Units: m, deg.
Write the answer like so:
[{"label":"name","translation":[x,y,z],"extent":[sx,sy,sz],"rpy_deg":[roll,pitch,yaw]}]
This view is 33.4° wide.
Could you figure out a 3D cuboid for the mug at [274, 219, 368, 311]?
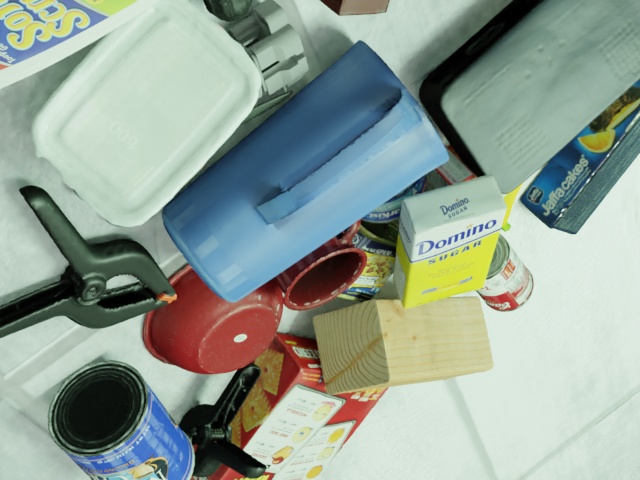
[{"label":"mug","translation":[-0.007,0.001,1.033],"extent":[0.093,0.081,0.117],"rpy_deg":[1,138,-49]}]

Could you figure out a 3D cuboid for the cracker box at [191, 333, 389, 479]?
[{"label":"cracker box","translation":[-0.040,0.213,1.244],"extent":[0.163,0.072,0.214],"rpy_deg":[14,118,-46]}]

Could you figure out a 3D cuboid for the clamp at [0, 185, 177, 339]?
[{"label":"clamp","translation":[-0.208,0.028,0.937],"extent":[0.209,0.036,0.165],"rpy_deg":[3,125,-45]}]

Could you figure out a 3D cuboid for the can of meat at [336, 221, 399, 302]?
[{"label":"can of meat","translation":[0.040,0.016,1.125],"extent":[0.101,0.057,0.084],"rpy_deg":[17,117,-49]}]

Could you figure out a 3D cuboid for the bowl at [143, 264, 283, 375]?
[{"label":"bowl","translation":[-0.095,0.084,1.078],"extent":[0.161,0.055,0.162],"rpy_deg":[-24,140,-22]}]

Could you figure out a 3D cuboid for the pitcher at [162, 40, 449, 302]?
[{"label":"pitcher","translation":[-0.016,-0.054,0.939],"extent":[0.243,0.145,0.149],"rpy_deg":[-37,146,1]}]

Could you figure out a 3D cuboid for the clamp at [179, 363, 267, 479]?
[{"label":"clamp","translation":[-0.111,0.200,1.150],"extent":[0.039,0.120,0.172],"rpy_deg":[21,154,-35]}]

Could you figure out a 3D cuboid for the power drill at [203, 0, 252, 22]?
[{"label":"power drill","translation":[-0.025,-0.266,0.779],"extent":[0.187,0.057,0.184],"rpy_deg":[-30,142,-13]}]

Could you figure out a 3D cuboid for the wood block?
[{"label":"wood block","translation":[0.099,0.117,1.208],"extent":[0.091,0.090,0.205],"rpy_deg":[-18,167,38]}]

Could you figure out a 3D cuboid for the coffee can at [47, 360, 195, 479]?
[{"label":"coffee can","translation":[-0.196,0.199,1.068],"extent":[0.102,0.103,0.140],"rpy_deg":[-33,142,-10]}]

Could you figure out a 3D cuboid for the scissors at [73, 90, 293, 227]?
[{"label":"scissors","translation":[-0.114,-0.066,0.924],"extent":[0.201,0.016,0.096],"rpy_deg":[-20,144,-15]}]

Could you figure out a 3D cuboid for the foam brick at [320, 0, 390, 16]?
[{"label":"foam brick","translation":[0.031,-0.229,0.870],"extent":[0.051,0.053,0.078],"rpy_deg":[-11,135,-33]}]

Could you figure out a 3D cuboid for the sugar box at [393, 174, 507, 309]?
[{"label":"sugar box","translation":[0.125,0.006,1.056],"extent":[0.093,0.048,0.176],"rpy_deg":[-16,156,-6]}]

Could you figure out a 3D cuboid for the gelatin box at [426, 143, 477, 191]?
[{"label":"gelatin box","translation":[0.128,-0.062,1.094],"extent":[0.030,0.089,0.073],"rpy_deg":[-31,142,-11]}]

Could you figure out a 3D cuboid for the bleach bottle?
[{"label":"bleach bottle","translation":[-0.211,-0.150,0.726],"extent":[0.251,0.068,0.102],"rpy_deg":[-36,125,-3]}]

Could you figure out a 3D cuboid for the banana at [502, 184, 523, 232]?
[{"label":"banana","translation":[0.228,-0.088,1.203],"extent":[0.069,0.037,0.198],"rpy_deg":[-24,145,-51]}]

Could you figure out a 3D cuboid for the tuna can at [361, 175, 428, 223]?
[{"label":"tuna can","translation":[0.060,-0.060,1.041],"extent":[0.086,0.086,0.033],"rpy_deg":[-33,141,-10]}]

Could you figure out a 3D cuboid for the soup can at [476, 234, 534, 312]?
[{"label":"soup can","translation":[0.211,0.037,1.285],"extent":[0.068,0.069,0.102],"rpy_deg":[-43,143,3]}]
